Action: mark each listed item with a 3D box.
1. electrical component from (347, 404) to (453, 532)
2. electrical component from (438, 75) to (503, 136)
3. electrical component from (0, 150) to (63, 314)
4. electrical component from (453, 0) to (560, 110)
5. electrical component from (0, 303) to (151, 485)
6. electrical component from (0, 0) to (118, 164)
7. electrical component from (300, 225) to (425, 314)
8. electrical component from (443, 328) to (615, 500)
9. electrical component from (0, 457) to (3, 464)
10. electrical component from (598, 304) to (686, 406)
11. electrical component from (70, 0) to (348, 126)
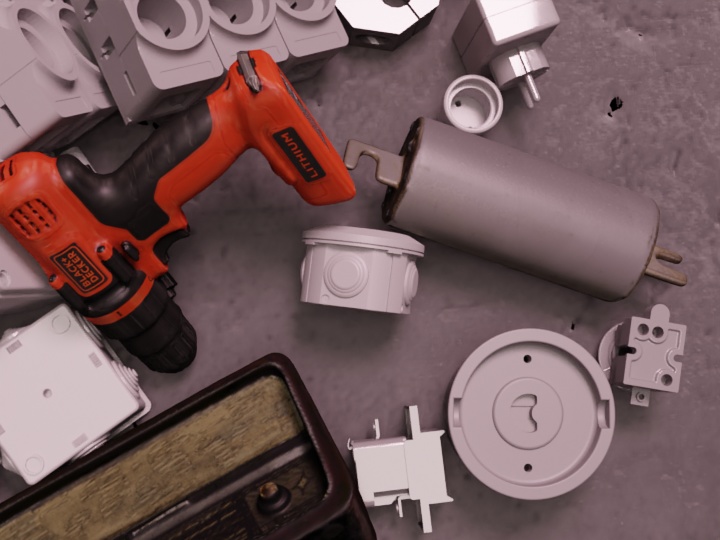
[{"bbox_3d":[0.025,0.131,0.708,0.064,0.042,0.081,-7,84,-2],"label":"electrical component"},{"bbox_3d":[0.074,-0.108,0.736,0.040,0.046,0.040,1,84,-5],"label":"electrical component"},{"bbox_3d":[-0.229,-0.029,0.666,0.056,0.109,0.108,-19,85,15],"label":"electrical component"},{"bbox_3d":[0.104,-0.145,0.725,0.047,0.083,0.075,-21,86,-7],"label":"electrical component"},{"bbox_3d":[-0.196,0.079,0.690,0.100,0.048,0.099,-36,88,-8],"label":"electrical component"},{"bbox_3d":[-0.230,-0.165,0.656,0.060,0.105,0.186,-32,96,15],"label":"electrical component"},{"bbox_3d":[0.000,0.000,0.702,0.080,0.080,0.051,7,88,-4],"label":"electrical component"},{"bbox_3d":[0.106,0.094,0.710,0.108,0.060,0.108,1,84,-5],"label":"electrical component"},{"bbox_3d":[-0.255,0.150,0.682,0.040,0.040,0.078,35,82,0],"label":"electrical component"},{"bbox_3d":[0.189,0.058,0.723,0.048,0.055,0.066,10,83,-4],"label":"electrical component"},{"bbox_3d":[-0.092,-0.161,0.688,0.150,0.062,0.089,-22,85,-36],"label":"electrical component"}]
